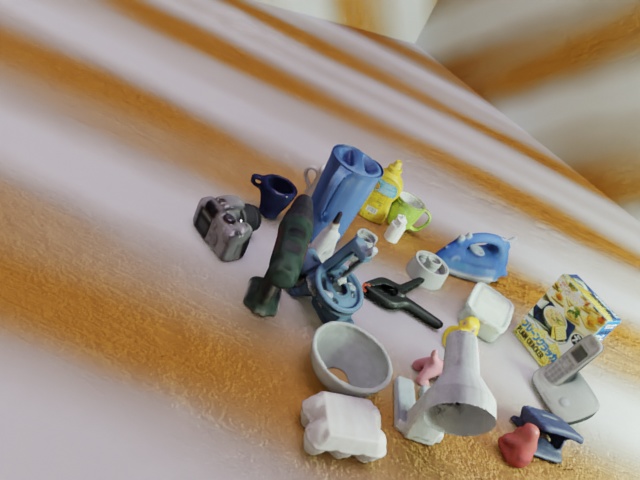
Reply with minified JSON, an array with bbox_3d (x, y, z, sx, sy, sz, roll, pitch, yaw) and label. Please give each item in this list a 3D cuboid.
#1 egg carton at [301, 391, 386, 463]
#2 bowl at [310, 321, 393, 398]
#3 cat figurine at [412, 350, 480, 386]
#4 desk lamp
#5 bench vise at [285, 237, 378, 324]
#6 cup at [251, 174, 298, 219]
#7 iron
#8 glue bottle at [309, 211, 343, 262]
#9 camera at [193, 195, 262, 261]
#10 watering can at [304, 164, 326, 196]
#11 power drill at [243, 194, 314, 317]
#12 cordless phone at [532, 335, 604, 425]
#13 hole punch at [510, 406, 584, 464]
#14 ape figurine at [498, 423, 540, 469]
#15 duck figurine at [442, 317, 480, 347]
[{"bbox_3d":[0.039,0.317,0.967,0.151,0.069,0.107,15,34,-21],"label":"egg carton"},{"bbox_3d":[0.048,0.238,1.079,0.168,0.074,0.167,20,33,-14],"label":"bowl"},{"bbox_3d":[0.274,0.254,1.193,0.128,0.117,0.067,14,35,-22],"label":"cat figurine"},{"bbox_3d":[0.220,0.276,1.029,0.118,0.213,0.203,22,32,-10],"label":"desk lamp"},{"bbox_3d":[0.018,0.062,1.166,0.207,0.219,0.122,36,33,11],"label":"bench vise"},{"bbox_3d":[-0.125,-0.106,1.408,0.118,0.095,0.091,24,32,-7],"label":"cup"},{"bbox_3d":[0.433,0.030,1.609,0.259,0.141,0.118,8,37,-30],"label":"iron"},{"bbox_3d":[0.012,0.005,1.286,0.037,0.173,0.078,43,35,22],"label":"glue bottle"},{"bbox_3d":[-0.186,-0.041,1.264,0.137,0.100,0.143,-9,48,-45],"label":"camera"},{"bbox_3d":[0.046,-0.157,1.520,0.173,0.194,0.100,13,35,-24],"label":"watering can"},{"bbox_3d":[-0.077,0.039,1.134,0.076,0.208,0.229,22,33,-11],"label":"power drill"},{"bbox_3d":[0.581,0.313,1.287,0.094,0.185,0.147,9,37,-29],"label":"cordless phone"},{"bbox_3d":[0.468,0.388,1.182,0.109,0.091,0.101,21,33,-12],"label":"hole punch"},{"bbox_3d":[0.395,0.393,1.117,0.078,0.092,0.076,25,32,-7],"label":"ape figurine"},{"bbox_3d":[0.339,0.214,1.331,0.077,0.086,0.105,43,35,22],"label":"duck figurine"}]
